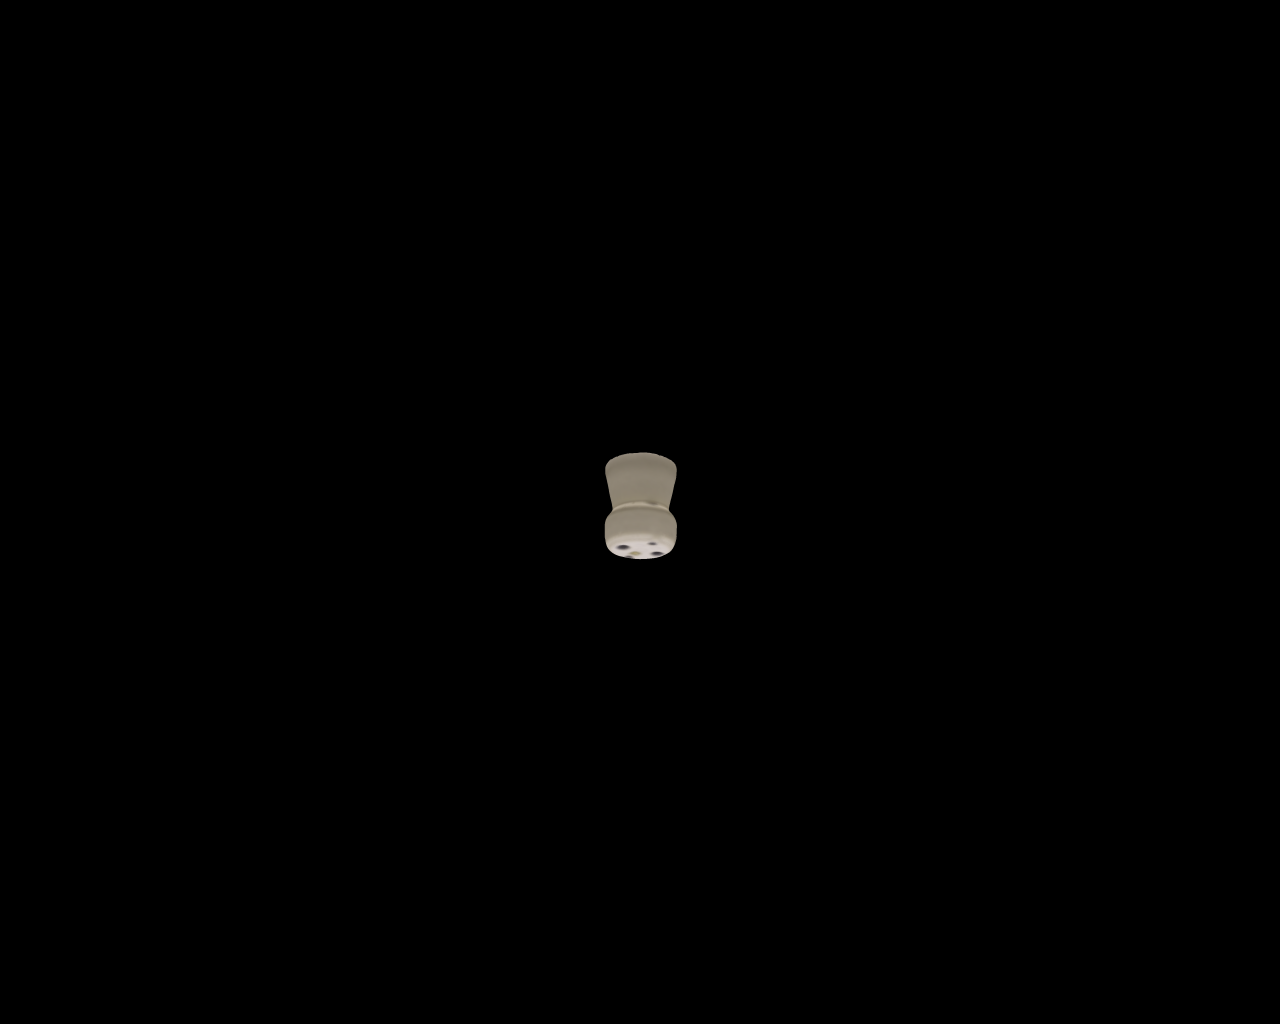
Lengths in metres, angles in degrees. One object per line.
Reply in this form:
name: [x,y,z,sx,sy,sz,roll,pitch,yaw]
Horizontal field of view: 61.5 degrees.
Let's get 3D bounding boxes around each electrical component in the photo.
electrical component: [0.001,-0.003,0.650,0.045,0.055,0.044,0,-21,0]
